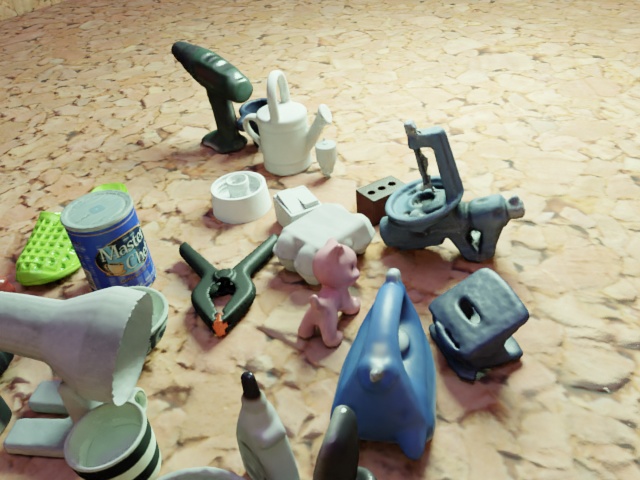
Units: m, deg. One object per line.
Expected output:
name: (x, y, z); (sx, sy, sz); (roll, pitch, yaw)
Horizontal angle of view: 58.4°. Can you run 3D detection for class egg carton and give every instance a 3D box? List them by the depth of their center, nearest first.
egg carton: (0.008, 0.003, 0.890); (0.107, 0.069, 0.151); (28, 48, 37)

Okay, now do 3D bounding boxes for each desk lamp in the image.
desk lamp: (-0.271, 0.142, 0.625); (0.203, 0.214, 0.118); (-1, 37, 7)

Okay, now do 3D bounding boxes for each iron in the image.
iron: (0.079, 0.115, 0.670); (0.118, 0.142, 0.258); (2, 37, 11)

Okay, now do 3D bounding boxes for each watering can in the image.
watering can: (-0.065, -0.234, 1.113); (0.173, 0.194, 0.100); (-9, 37, -3)

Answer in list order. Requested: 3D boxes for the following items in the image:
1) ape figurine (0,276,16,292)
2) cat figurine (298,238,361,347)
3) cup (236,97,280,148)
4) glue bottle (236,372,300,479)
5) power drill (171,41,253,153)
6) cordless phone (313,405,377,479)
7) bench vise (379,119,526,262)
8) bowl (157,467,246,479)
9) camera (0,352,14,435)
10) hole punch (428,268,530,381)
ape figurine: (-0.454, 0.090, 0.822); (0.076, 0.092, 0.077); (-27, 42, -26)
cat figurine: (0.014, 0.059, 0.775); (0.067, 0.118, 0.128); (10, 40, 21)
cup: (-0.127, -0.235, 1.207); (0.091, 0.095, 0.118); (18, 43, 29)
glue bottle: (-0.056, 0.190, 0.563); (0.037, 0.173, 0.077); (-30, 43, -28)
power drill: (-0.224, -0.301, 1.213); (0.228, 0.209, 0.076); (27, 48, 36)
cordless phone: (0.001, 0.238, 0.480); (0.094, 0.185, 0.148); (5, 38, 15)
bench vise: (0.191, -0.079, 0.848); (0.207, 0.220, 0.121); (-7, 37, 0)
bowl: (-0.115, 0.297, 0.511); (0.167, 0.075, 0.167); (-4, 37, 3)
camera: (-0.443, 0.171, 0.704); (0.142, 0.101, 0.137); (10, 40, 21)
hole punch: (0.194, 0.102, 0.713); (0.101, 0.091, 0.108); (-15, 38, -12)
